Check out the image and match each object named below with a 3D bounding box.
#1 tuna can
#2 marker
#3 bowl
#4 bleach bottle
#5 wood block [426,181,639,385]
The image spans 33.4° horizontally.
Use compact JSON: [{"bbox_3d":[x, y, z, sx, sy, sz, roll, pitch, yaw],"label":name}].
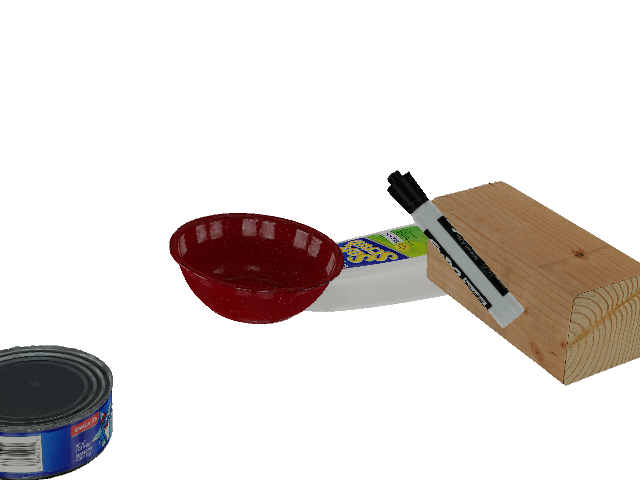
[{"bbox_3d":[-0.153,0.090,0.565,0.086,0.034,0.086,3,22,-1],"label":"tuna can"},{"bbox_3d":[0.084,0.004,0.682,0.020,0.121,0.020,-38,-7,-6],"label":"marker"},{"bbox_3d":[-0.060,0.031,0.986,0.162,0.055,0.162,6,24,-3],"label":"bowl"},{"bbox_3d":[0.034,0.040,1.173,0.250,0.068,0.103,-12,31,-24],"label":"bleach bottle"},{"bbox_3d":[0.191,0.031,0.968,0.090,0.090,0.206,-15,31,-25],"label":"wood block"}]
